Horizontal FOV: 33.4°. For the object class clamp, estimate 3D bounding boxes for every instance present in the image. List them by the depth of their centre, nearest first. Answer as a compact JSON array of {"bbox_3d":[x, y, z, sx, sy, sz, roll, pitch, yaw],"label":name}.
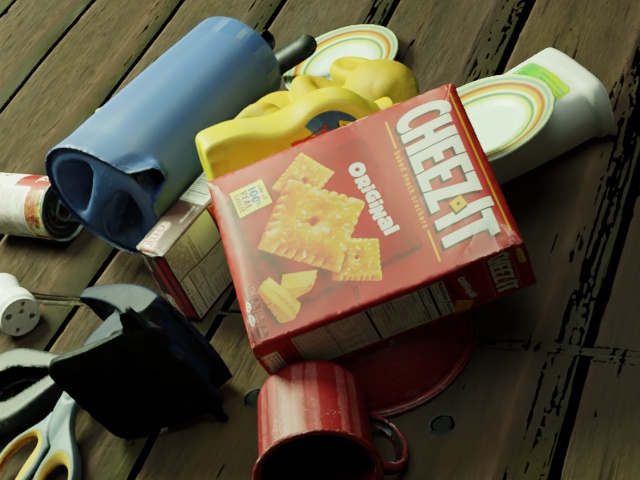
[{"bbox_3d":[-0.312,0.155,0.955,0.210,0.036,0.164,-13,42,12],"label":"clamp"},{"bbox_3d":[-0.079,-0.175,1.185,0.171,0.039,0.120,-52,26,-19],"label":"clamp"}]

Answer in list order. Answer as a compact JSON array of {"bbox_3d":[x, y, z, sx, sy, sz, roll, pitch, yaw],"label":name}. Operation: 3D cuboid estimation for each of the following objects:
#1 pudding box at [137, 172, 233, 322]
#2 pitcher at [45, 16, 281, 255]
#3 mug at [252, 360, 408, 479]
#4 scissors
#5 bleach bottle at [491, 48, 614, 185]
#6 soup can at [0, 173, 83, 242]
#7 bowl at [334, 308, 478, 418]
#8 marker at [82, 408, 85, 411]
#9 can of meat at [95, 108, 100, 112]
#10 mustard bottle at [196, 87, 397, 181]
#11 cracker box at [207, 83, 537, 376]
[{"bbox_3d":[-0.106,0.004,0.976,0.039,0.090,0.113,16,54,36],"label":"pudding box"},{"bbox_3d":[-0.150,-0.109,1.053,0.149,0.145,0.242,25,55,18],"label":"pitcher"},{"bbox_3d":[0.008,0.144,0.779,0.117,0.093,0.081,7,35,-10],"label":"mug"},{"bbox_3d":[-0.202,0.148,0.898,0.096,0.016,0.201,29,74,37],"label":"scissors"},{"bbox_3d":[0.133,-0.076,0.968,0.250,0.068,0.103,-31,42,-4],"label":"bleach bottle"},{"bbox_3d":[-0.307,-0.036,1.136,0.102,0.068,0.068,6,48,32],"label":"soup can"},{"bbox_3d":[0.043,0.065,0.863,0.162,0.055,0.162,-14,41,13],"label":"bowl"},{"bbox_3d":[-0.173,0.104,0.954,0.020,0.020,0.121,13,52,36],"label":"marker"},{"bbox_3d":[-0.199,-0.125,1.190,0.084,0.057,0.102,-25,39,3],"label":"can of meat"},{"bbox_3d":[-0.004,-0.080,0.922,0.191,0.096,0.058,-21,35,-8],"label":"mustard bottle"},{"bbox_3d":[0.034,-0.008,0.819,0.214,0.072,0.164,-22,56,7],"label":"cracker box"}]
